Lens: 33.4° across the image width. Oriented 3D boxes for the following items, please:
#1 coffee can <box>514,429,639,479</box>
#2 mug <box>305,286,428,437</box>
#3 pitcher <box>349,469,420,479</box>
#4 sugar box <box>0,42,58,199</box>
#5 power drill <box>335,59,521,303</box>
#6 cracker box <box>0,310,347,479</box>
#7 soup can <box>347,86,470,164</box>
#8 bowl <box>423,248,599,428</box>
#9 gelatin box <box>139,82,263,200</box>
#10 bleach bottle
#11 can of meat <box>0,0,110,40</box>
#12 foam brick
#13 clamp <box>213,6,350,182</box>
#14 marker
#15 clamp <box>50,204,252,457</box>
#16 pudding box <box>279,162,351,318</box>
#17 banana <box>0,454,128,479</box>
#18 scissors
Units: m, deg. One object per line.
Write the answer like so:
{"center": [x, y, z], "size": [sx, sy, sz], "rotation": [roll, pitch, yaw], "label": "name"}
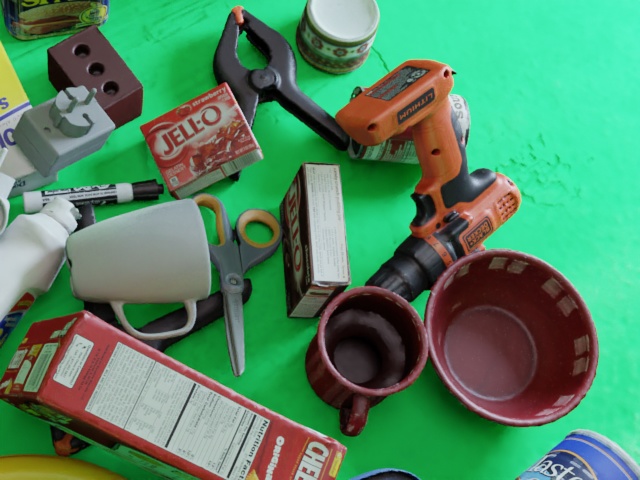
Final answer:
{"center": [0.189, 0.234, 0.860], "size": [0.140, 0.103, 0.103], "rotation": [-32, 78, -23], "label": "coffee can"}
{"center": [0.033, 0.106, 0.888], "size": [0.093, 0.082, 0.117], "rotation": [10, 65, -10], "label": "mug"}
{"center": [0.006, 0.285, 0.783], "size": [0.242, 0.145, 0.149], "rotation": [-17, 40, -17], "label": "pitcher"}
{"center": [-0.303, -0.117, 0.922], "size": [0.093, 0.048, 0.176], "rotation": [-24, 74, -22], "label": "sugar box"}
{"center": [0.082, -0.047, 0.929], "size": [0.184, 0.057, 0.187], "rotation": [-40, 124, -21], "label": "power drill"}
{"center": [-0.111, 0.129, 0.765], "size": [0.213, 0.164, 0.072], "rotation": [30, 71, -19], "label": "cracker box"}
{"center": [0.081, -0.106, 0.998], "size": [0.102, 0.069, 0.068], "rotation": [3, 67, -13], "label": "soup can"}
{"center": [0.160, 0.091, 0.940], "size": [0.162, 0.055, 0.162], "rotation": [5, 66, -12], "label": "bowl"}
{"center": [-0.106, -0.087, 0.947], "size": [0.089, 0.030, 0.073], "rotation": [-26, 69, -1], "label": "gelatin box"}
{"center": [-0.270, 0.063, 0.821], "size": [0.068, 0.103, 0.250], "rotation": [32, 64, 4], "label": "bleach bottle"}
{"center": [-0.239, -0.229, 0.963], "size": [0.102, 0.084, 0.057], "rotation": [-12, 71, -18], "label": "can of meat"}
{"center": [-0.201, -0.140, 0.953], "size": [0.053, 0.051, 0.078], "rotation": [-35, 80, -23], "label": "foam brick"}
{"center": [-0.060, -0.135, 0.994], "size": [0.120, 0.039, 0.171], "rotation": [-24, 73, -21], "label": "clamp"}
{"center": [-0.196, -0.039, 0.929], "size": [0.121, 0.020, 0.020], "rotation": [-7, 69, -16], "label": "marker"}
{"center": [-0.172, 0.075, 0.877], "size": [0.164, 0.036, 0.209], "rotation": [31, 61, 1], "label": "clamp"}
{"center": [-0.006, 0.001, 0.919], "size": [0.039, 0.090, 0.113], "rotation": [-1, 68, -15], "label": "pudding box"}
{"center": [-0.226, 0.197, 0.815], "size": [0.197, 0.037, 0.069], "rotation": [-7, 88, -15], "label": "banana"}
{"center": [-0.058, 0.032, 0.897], "size": [0.096, 0.016, 0.202], "rotation": [-3, 46, -27], "label": "scissors"}
